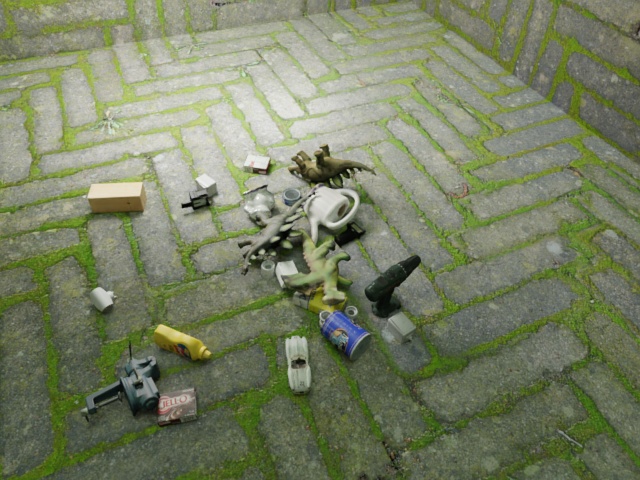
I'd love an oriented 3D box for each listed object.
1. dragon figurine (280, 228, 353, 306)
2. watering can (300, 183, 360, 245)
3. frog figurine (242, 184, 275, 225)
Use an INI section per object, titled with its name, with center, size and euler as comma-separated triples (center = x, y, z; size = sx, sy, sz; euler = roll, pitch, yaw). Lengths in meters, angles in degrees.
[dragon figurine]
center = -0.032, 0.102, 1.859
size = 0.245, 0.119, 0.416
euler = -22, 44, -35
[watering can]
center = 0.006, -0.106, 2.115
size = 0.227, 0.101, 0.352
euler = 32, 63, 29
[frog figurine]
center = -0.247, -0.135, 2.149
size = 0.138, 0.121, 0.160
euler = -18, 84, -30
